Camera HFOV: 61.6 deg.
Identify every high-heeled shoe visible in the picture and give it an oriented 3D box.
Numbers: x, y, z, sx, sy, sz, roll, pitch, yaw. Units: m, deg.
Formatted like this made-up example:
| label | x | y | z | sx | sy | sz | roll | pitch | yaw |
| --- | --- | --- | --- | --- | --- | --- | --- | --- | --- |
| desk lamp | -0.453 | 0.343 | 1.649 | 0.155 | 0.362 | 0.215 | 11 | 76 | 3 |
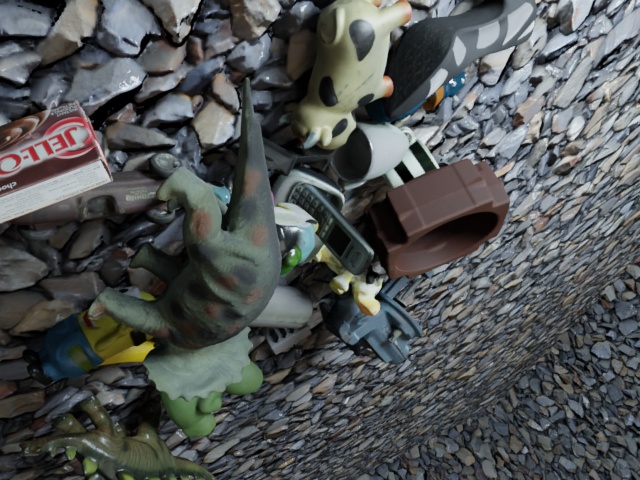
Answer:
| label | x | y | z | sx | sy | sz | roll | pitch | yaw |
| --- | --- | --- | --- | --- | --- | --- | --- | --- | --- |
| high-heeled shoe | 0.186 | -0.234 | 0.701 | 0.248 | 0.086 | 0.145 | -53 | 136 | 5 |

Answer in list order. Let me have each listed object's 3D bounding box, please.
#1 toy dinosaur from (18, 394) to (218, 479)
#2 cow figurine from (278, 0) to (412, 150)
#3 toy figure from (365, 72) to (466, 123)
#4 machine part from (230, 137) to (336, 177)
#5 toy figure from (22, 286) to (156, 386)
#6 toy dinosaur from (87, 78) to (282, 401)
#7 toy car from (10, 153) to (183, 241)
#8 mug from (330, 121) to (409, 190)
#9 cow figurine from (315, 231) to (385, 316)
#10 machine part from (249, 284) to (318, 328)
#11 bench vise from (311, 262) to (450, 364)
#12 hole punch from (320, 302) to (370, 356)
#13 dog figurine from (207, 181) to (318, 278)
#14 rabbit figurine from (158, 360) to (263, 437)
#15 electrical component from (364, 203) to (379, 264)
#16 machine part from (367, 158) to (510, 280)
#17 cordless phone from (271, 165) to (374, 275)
| label | x | y | z | sx | sy | sz | roll | pitch | yaw |
| --- | --- | --- | --- | --- | --- | --- | --- | --- | --- |
| toy dinosaur | -0.323 | 0.399 | 0.965 | 0.105 | 0.199 | 0.470 | -38 | 147 | 10 |
| cow figurine | 0.022 | -0.184 | 0.629 | 0.127 | 0.086 | 0.194 | -25 | 150 | -27 |
| toy figure | 0.133 | -0.204 | 0.732 | 0.154 | 0.058 | 0.064 | -25 | 153 | -25 |
| machine part | -0.042 | -0.108 | 0.688 | 0.139 | 0.084 | 0.039 | -9 | 117 | -49 |
| toy figure | -0.306 | 0.131 | 0.741 | 0.180 | 0.082 | 0.089 | -33 | 160 | -12 |
| toy dinosaur | -0.115 | 0.041 | 0.593 | 0.192 | 0.131 | 0.404 | 35 | 125 | -10 |
| toy car | -0.238 | -0.047 | 0.597 | 0.202 | 0.053 | 0.089 | -9 | 137 | -35 |
| mug | 0.073 | -0.119 | 0.767 | 0.107 | 0.081 | 0.109 | -19 | 141 | -40 |
| cow figurine | 0.053 | 0.043 | 0.891 | 0.098 | 0.167 | 0.068 | -45 | -175 | -17 |
| machine part | -0.092 | 0.111 | 0.917 | 0.243 | 0.079 | 0.079 | 13 | 124 | -51 |
| bench vise | 0.126 | 0.107 | 0.996 | 0.240 | 0.129 | 0.223 | -45 | 105 | -12 |
| hole punch | 0.072 | 0.166 | 1.114 | 0.092 | 0.116 | 0.142 | -34 | 150 | -17 |
| dog figurine | -0.106 | 0.040 | 0.726 | 0.108 | 0.192 | 0.219 | -9 | 125 | -45 |
| rabbit figurine | -0.194 | 0.248 | 0.970 | 0.170 | 0.121 | 0.158 | -20 | 126 | 3 |
| electrical component | 0.141 | -0.029 | 0.969 | 0.115 | 0.058 | 0.134 | -15 | 143 | -33 |
| machine part | 0.179 | -0.028 | 0.836 | 0.201 | 0.087 | 0.201 | -23 | 157 | 0 |
| cordless phone | -0.002 | -0.002 | 0.751 | 0.089 | 0.184 | 0.146 | -9 | 139 | -43 |
